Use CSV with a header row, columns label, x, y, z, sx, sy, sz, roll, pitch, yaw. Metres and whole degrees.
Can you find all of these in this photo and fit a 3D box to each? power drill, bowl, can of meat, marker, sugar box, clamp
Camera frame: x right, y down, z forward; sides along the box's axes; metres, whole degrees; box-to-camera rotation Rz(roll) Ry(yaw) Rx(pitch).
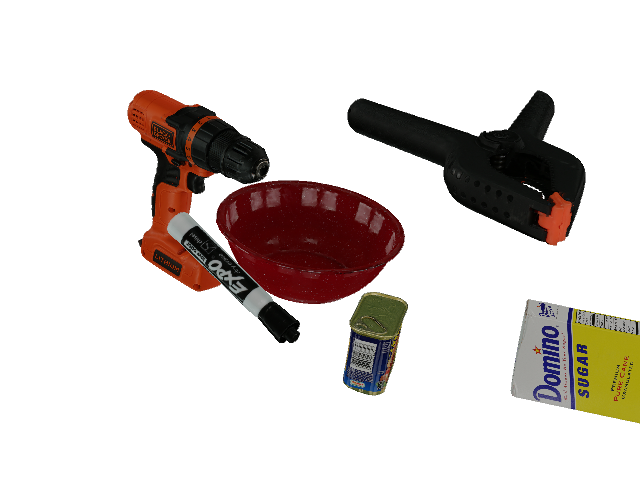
label,x,y,z,sx,sy,sz,roll,pitch,yaw
power drill,-0.125,-0.045,1.090,0.185,0.188,0.057,30,38,35
bowl,-0.011,0.008,0.916,0.162,0.055,0.162,6,28,-4
can of meat,0.064,0.122,1.265,0.057,0.084,0.102,13,26,10
marker,-0.057,0.025,0.711,0.121,0.020,0.020,43,19,22
sugar box,0.276,0.120,1.021,0.176,0.093,0.048,9,22,10
clamp,0.111,-0.058,0.740,0.164,0.036,0.210,-2,29,-7
